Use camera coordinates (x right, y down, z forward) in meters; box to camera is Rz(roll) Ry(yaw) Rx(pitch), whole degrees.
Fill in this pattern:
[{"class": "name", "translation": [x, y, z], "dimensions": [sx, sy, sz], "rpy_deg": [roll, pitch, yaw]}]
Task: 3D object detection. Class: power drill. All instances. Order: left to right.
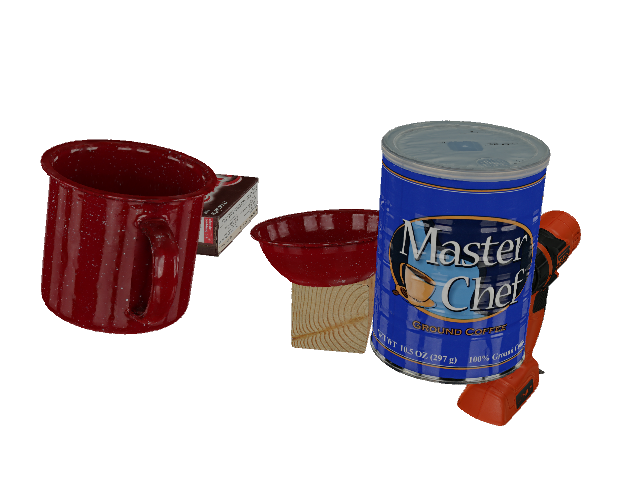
[{"class": "power drill", "translation": [0.180, 0.077, 0.999], "dimensions": [0.057, 0.188, 0.184], "rpy_deg": [24, 31, 25]}]

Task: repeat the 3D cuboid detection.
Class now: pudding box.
[{"class": "pudding box", "translation": [-0.109, -0.025, 0.885], "dimensions": [0.090, 0.039, 0.113], "rpy_deg": [5, 23, 12]}]

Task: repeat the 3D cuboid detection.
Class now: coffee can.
[{"class": "coffee can", "translation": [0.086, 0.005, 0.677], "dimensions": [0.103, 0.140, 0.103], "rpy_deg": [2, 22, -1]}]

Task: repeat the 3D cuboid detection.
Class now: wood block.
[{"class": "wood block", "translation": [0.024, 0.051, 1.325], "dimensions": [0.091, 0.090, 0.206], "rpy_deg": [4, 22, 6]}]

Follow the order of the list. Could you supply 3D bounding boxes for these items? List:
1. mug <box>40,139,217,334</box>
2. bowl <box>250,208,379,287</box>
[{"class": "mug", "translation": [-0.101, 0.003, 0.569], "dimensions": [0.093, 0.081, 0.117], "rpy_deg": [-3, 25, -31]}, {"class": "bowl", "translation": [0.010, 0.010, 1.104], "dimensions": [0.162, 0.055, 0.162], "rpy_deg": [-4, 13, 1]}]
